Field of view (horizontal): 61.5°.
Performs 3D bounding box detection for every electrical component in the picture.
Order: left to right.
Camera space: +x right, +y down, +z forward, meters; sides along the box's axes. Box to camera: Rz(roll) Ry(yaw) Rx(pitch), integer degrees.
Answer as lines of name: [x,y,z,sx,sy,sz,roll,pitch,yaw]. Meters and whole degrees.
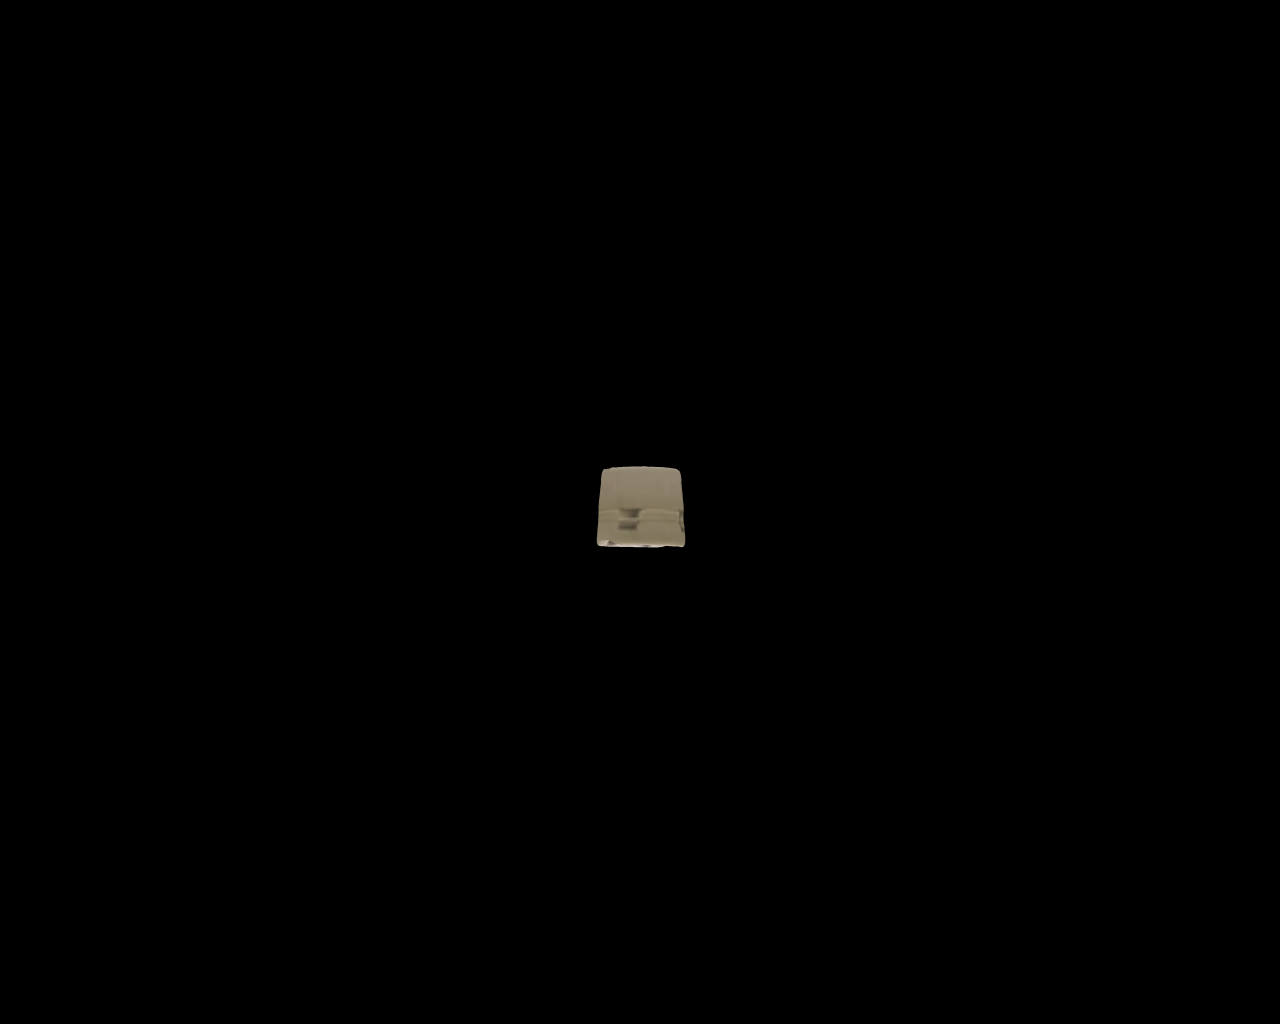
electrical component: [0.001,-0.003,0.650,0.055,0.047,0.055,0,-3,0]
